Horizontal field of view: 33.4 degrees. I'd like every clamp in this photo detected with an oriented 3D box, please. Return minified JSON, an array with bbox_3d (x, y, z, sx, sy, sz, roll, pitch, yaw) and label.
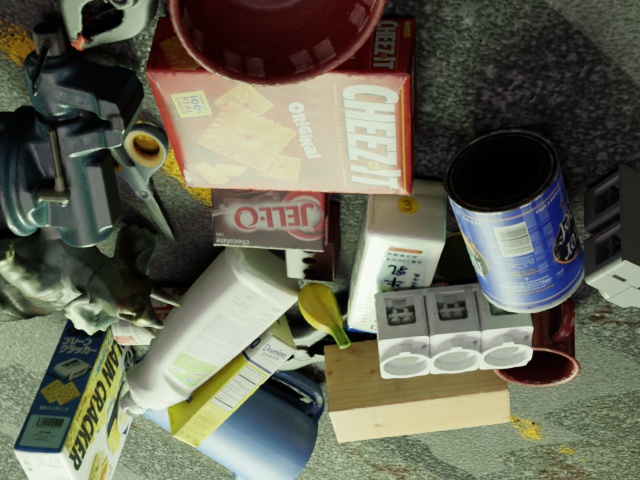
[{"bbox_3d":[-0.019,0.120,1.297,0.210,0.036,0.164,-4,144,13],"label":"clamp"},{"bbox_3d":[-0.160,-0.208,0.828,0.120,0.039,0.172,34,135,-32],"label":"clamp"}]

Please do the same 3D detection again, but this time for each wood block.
[{"bbox_3d":[0.115,0.171,1.261,0.206,0.090,0.091,-8,144,5],"label":"wood block"}]

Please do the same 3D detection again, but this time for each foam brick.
[{"bbox_3d":[-0.007,0.001,1.100,0.053,0.051,0.078,5,147,6],"label":"foam brick"}]

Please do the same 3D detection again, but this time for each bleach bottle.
[{"bbox_3d":[-0.140,0.108,1.185,0.251,0.068,0.102,-43,130,18],"label":"bleach bottle"}]

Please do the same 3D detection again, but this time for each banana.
[{"bbox_3d":[0.002,0.077,1.127,0.037,0.069,0.198,-23,-179,1],"label":"banana"}]

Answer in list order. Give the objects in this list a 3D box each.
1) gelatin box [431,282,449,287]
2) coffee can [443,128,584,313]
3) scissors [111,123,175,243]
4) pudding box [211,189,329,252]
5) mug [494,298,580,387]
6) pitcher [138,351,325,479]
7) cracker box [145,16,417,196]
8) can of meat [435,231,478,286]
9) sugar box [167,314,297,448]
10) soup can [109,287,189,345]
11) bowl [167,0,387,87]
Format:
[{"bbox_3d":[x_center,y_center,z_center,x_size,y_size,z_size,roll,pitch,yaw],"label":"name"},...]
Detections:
[{"bbox_3d":[0.156,0.078,1.200,0.073,0.030,0.089,-4,146,20],"label":"gelatin box"},{"bbox_3d":[0.178,-0.016,0.968,0.103,0.102,0.140,-6,137,21],"label":"coffee can"},{"bbox_3d":[-0.166,-0.059,1.078,0.096,0.016,0.201,-10,143,26],"label":"scissors"},{"bbox_3d":[-0.047,-0.038,1.025,0.113,0.039,0.090,4,113,10],"label":"pudding box"},{"bbox_3d":[0.242,0.100,1.163,0.093,0.081,0.117,15,147,-11],"label":"mug"},{"bbox_3d":[-0.121,0.218,1.403,0.242,0.149,0.145,36,158,-31],"label":"pitcher"},{"bbox_3d":[-0.026,-0.111,0.915,0.214,0.072,0.164,3,147,8],"label":"cracker box"},{"bbox_3d":[0.181,0.031,1.098,0.102,0.057,0.083,-11,144,27],"label":"can of meat"},{"bbox_3d":[-0.108,0.151,1.245,0.048,0.093,0.176,33,108,-30],"label":"sugar box"},{"bbox_3d":[-0.191,0.091,1.265,0.102,0.068,0.068,-3,145,18],"label":"soup can"},{"bbox_3d":[-0.033,-0.192,0.783,0.162,0.055,0.162,-8,137,-7],"label":"bowl"}]
